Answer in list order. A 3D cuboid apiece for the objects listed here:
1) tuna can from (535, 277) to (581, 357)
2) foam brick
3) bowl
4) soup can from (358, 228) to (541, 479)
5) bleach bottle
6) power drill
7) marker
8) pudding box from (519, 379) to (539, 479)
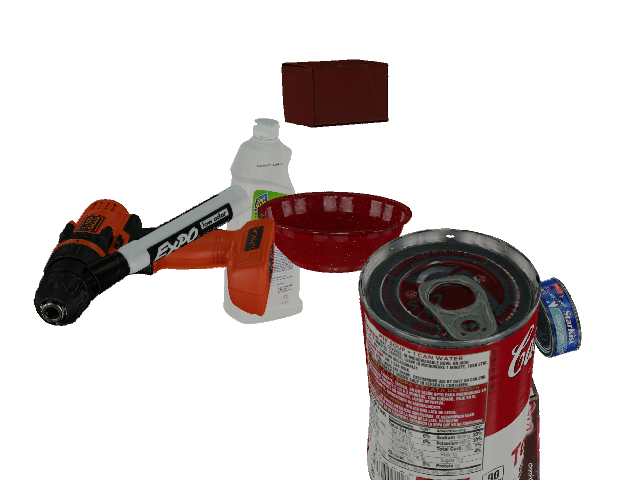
[{"bbox_3d":[0.258,0.087,1.196,0.033,0.086,0.086,-15,2,-7],"label":"tuna can"},{"bbox_3d":[0.013,-0.126,0.910,0.078,0.051,0.053,-8,16,-29],"label":"foam brick"},{"bbox_3d":[0.015,-0.006,1.113,0.162,0.055,0.162,0,17,0],"label":"bowl"},{"bbox_3d":[0.050,0.056,0.428,0.068,0.102,0.068,-2,36,1],"label":"soup can"},{"bbox_3d":[-0.066,-0.026,1.317,0.102,0.251,0.068,-11,26,-35],"label":"bleach bottle"},{"bbox_3d":[-0.136,0.021,0.912,0.187,0.057,0.184,5,28,2],"label":"power drill"},{"bbox_3d":[-0.092,-0.001,0.637,0.120,0.020,0.020,-31,19,-34],"label":"marker"},{"bbox_3d":[0.113,0.093,0.697,0.039,0.090,0.113,-10,41,-2],"label":"pudding box"}]
